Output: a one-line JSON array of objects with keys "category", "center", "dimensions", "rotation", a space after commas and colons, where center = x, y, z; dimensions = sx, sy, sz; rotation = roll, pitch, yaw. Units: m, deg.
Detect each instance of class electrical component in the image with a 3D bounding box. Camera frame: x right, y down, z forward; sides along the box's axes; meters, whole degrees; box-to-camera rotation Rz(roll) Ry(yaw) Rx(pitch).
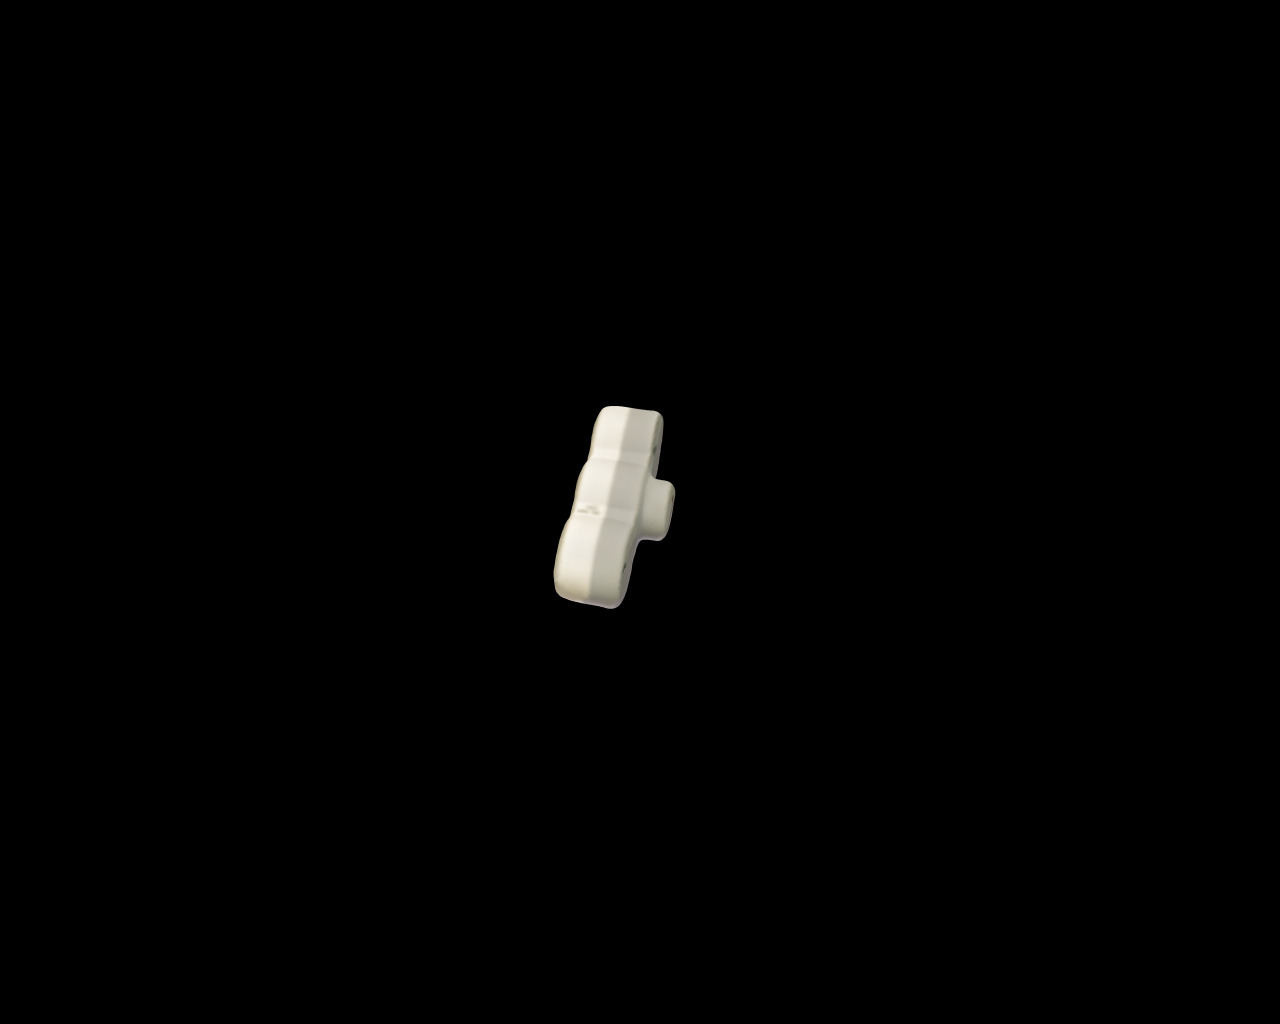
[{"category": "electrical component", "center": [0.001, -0.003, 0.650], "dimensions": [0.074, 0.138, 0.052], "rotation": [9, -36, 7]}]
